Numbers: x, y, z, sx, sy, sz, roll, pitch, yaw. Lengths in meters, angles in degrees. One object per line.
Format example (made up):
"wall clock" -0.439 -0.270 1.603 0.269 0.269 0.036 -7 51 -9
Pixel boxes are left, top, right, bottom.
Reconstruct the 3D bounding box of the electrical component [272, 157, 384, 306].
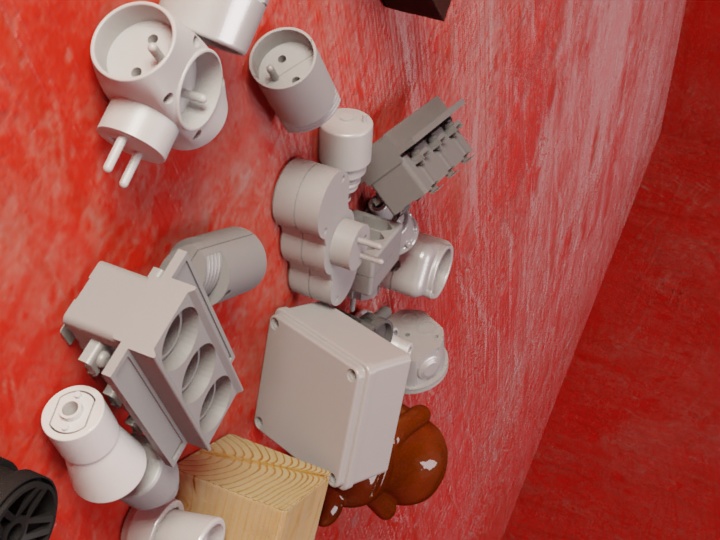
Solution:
"electrical component" -0.016 -0.022 0.810 0.138 0.074 0.052 82 31 -54

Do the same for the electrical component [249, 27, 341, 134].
"electrical component" -0.039 -0.118 0.699 0.081 0.043 0.043 57 53 -68

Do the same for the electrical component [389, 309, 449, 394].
"electrical component" 0.050 0.083 1.104 0.051 0.080 0.080 83 30 -43

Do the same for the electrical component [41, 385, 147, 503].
"electrical component" -0.148 0.093 0.590 0.044 0.044 0.065 -60 154 -32

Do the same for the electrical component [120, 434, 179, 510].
"electrical component" -0.132 0.129 0.670 0.078 0.040 0.040 68 43 -64

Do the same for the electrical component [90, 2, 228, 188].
"electrical component" -0.106 -0.080 0.538 0.077 0.044 0.079 58 53 -67

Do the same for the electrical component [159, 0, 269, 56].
"electrical component" -0.075 -0.141 0.555 0.047 0.055 0.055 -70 162 4

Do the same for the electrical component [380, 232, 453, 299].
"electrical component" 0.054 -0.007 1.059 0.095 0.059 0.053 -13 119 -70

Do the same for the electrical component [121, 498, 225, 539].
"electrical component" -0.124 0.176 0.714 0.045 0.055 0.045 18 90 -72

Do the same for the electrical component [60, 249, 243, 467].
"electrical component" -0.115 0.049 0.605 0.121 0.063 0.078 78 35 -58

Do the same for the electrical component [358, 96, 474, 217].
"electrical component" 0.048 -0.098 0.925 0.079 0.063 0.121 -34 -175 34

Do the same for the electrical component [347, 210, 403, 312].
"electrical component" 0.000 0.000 0.924 0.065 0.047 0.076 -51 153 -51

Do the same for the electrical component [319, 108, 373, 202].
"electrical component" -0.011 -0.086 0.818 0.040 0.040 0.078 -53 154 -45

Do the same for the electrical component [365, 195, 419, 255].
"electrical component" 0.024 -0.044 0.959 0.048 0.048 0.062 -65 154 -20

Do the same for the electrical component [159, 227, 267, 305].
"electrical component" -0.094 0.000 0.652 0.081 0.043 0.043 -24 130 -67

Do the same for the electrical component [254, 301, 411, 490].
"electrical component" -0.023 0.095 0.835 0.056 0.109 0.108 -12 121 -43

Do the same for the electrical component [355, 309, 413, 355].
"electrical component" 0.019 0.067 1.021 0.048 0.062 0.048 19 90 -72
